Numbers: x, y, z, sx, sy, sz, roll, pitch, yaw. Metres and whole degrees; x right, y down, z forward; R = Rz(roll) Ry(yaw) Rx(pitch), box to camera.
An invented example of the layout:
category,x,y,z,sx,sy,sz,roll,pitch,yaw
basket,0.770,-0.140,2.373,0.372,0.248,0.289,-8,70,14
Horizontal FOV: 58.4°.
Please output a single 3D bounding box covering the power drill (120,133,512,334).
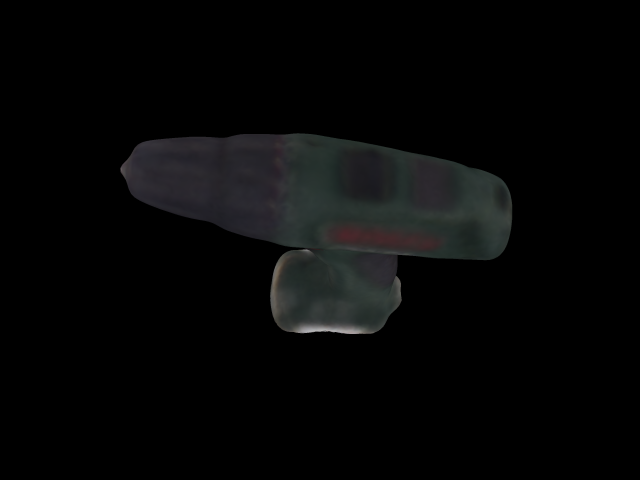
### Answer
category,x,y,z,sx,sy,sz,roll,pitch,yaw
power drill,0.004,0.001,0.400,0.229,0.208,0.075,0,65,0
